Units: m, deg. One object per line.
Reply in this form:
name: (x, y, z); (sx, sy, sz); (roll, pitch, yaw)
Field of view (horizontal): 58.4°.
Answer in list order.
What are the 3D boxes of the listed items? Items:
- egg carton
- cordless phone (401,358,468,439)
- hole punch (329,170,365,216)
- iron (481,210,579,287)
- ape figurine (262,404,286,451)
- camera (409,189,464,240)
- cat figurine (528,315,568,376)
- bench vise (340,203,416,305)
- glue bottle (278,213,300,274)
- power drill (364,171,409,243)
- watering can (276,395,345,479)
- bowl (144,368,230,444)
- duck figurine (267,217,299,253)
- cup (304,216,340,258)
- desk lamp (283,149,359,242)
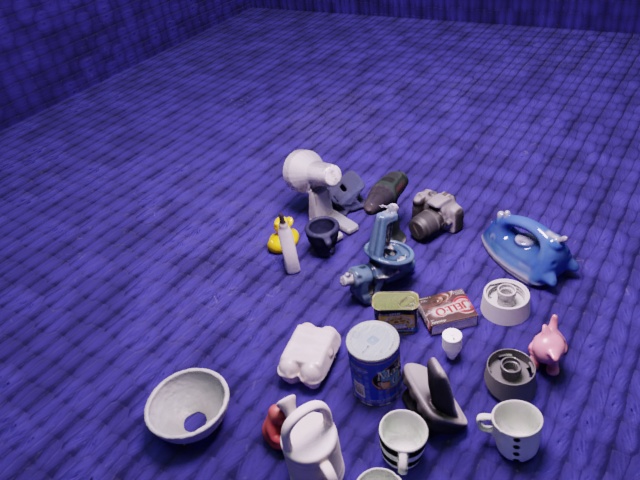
egg carton: (-0.020, 0.243, 1.215); (0.107, 0.069, 0.150); (7, 40, 20)
cordless phone: (0.206, 0.260, 1.051); (0.094, 0.185, 0.147); (-19, 38, -12)
hole punch: (0.078, -0.139, 1.673); (0.101, 0.091, 0.108); (-19, 38, -13)
iron: (0.485, -0.001, 1.370); (0.119, 0.142, 0.257); (-28, 41, -23)
ape figurine: (-0.075, 0.345, 1.075); (0.076, 0.092, 0.078); (9, 41, 22)
camera: (0.292, -0.070, 1.532); (0.137, 0.101, 0.142); (-31, 42, -26)
cat figurine: (0.451, 0.204, 1.130); (0.067, 0.118, 0.128); (13, 42, 26)
bench vise: (0.141, 0.035, 1.328); (0.121, 0.220, 0.208); (19, 45, 32)
glue bottle: (-0.085, 0.001, 1.457); (0.037, 0.173, 0.078); (-15, 38, -8)
power drill: (0.171, -0.065, 1.462); (0.075, 0.209, 0.230); (9, 41, 22)
watering can: (-0.023, 0.343, 0.983); (0.172, 0.194, 0.101); (22, 47, 34)
bowl: (-0.254, 0.340, 1.133); (0.167, 0.075, 0.167); (-6, 37, 5)
duck figurine: (-0.105, -0.021, 1.563); (0.077, 0.086, 0.105); (20, 46, 33)
cup: (0.014, 0.005, 1.496); (0.092, 0.095, 0.117); (-15, 38, -8)
desk lamp: (0.003, -0.132, 1.580); (0.118, 0.214, 0.202); (-31, 42, -26)
